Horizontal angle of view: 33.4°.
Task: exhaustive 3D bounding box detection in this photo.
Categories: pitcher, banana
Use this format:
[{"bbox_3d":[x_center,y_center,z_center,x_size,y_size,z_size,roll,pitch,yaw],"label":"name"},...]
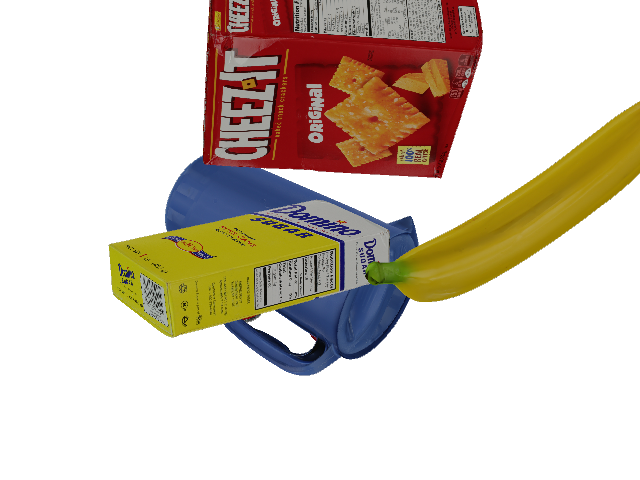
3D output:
[{"bbox_3d":[-0.039,0.014,1.041,0.243,0.145,0.149,27,29,28],"label":"pitcher"},{"bbox_3d":[0.117,-0.017,0.583,0.198,0.037,0.069,-32,-13,-1],"label":"banana"}]

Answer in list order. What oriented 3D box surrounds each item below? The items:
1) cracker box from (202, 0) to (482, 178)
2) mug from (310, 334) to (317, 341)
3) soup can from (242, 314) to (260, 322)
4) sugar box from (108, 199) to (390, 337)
[{"bbox_3d":[0.012,-0.128,0.884,0.213,0.072,0.164,2,-34,-6],"label":"cracker box"},{"bbox_3d":[0.037,0.093,1.407,0.117,0.081,0.093,19,28,30],"label":"mug"},{"bbox_3d":[-0.103,0.037,1.236,0.068,0.102,0.068,0,19,0],"label":"soup can"},{"bbox_3d":[-0.048,0.014,0.746,0.175,0.048,0.093,-16,26,-31],"label":"sugar box"}]
